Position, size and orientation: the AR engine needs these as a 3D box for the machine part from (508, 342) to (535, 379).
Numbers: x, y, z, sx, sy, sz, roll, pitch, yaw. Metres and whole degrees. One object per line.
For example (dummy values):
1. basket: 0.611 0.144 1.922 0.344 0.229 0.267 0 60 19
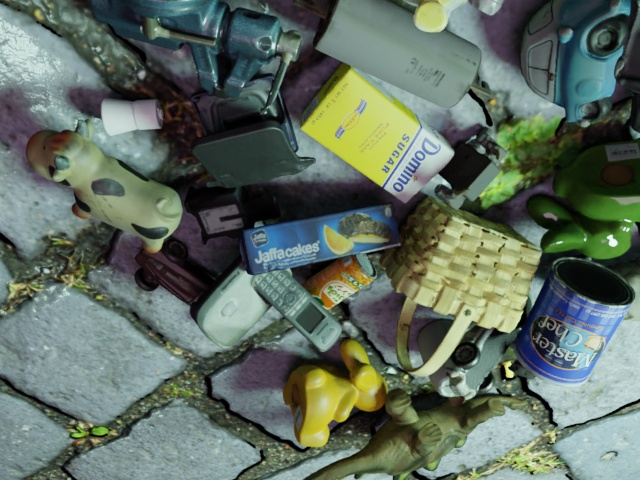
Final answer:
1. machine part: 0.320 0.160 0.817 0.039 0.139 0.084 44 121 3

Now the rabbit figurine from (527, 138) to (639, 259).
1. rabbit figurine: 0.362 -0.026 0.696 0.159 0.121 0.170 -12 140 12

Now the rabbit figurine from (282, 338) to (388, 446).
1. rabbit figurine: 0.038 0.246 0.904 0.173 0.122 0.162 6 117 -22

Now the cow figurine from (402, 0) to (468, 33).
1. cow figurine: 0.075 -0.280 0.532 0.167 0.098 0.068 34 126 -1

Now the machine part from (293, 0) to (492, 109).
1. machine part: 0.083 -0.208 0.581 0.243 0.079 0.079 21 123 -15

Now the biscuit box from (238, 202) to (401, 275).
1. biscuit box: -0.001 -0.002 0.693 0.203 0.063 0.059 -12 92 -14

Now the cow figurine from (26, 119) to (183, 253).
1. cow figurine: -0.259 -0.066 0.654 0.195 0.085 0.127 31 150 -19

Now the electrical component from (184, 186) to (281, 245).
1. electrical component: -0.113 -0.043 0.716 0.119 0.048 0.074 -15 125 9

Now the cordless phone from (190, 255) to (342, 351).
1. cordless phone: -0.071 0.109 0.743 0.184 0.089 0.146 44 75 -6

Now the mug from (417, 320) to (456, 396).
1. mug: 0.201 0.201 0.858 0.081 0.107 0.109 1 123 1

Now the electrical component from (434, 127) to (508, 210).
1. electrical component: 0.183 -0.088 0.658 0.102 0.078 0.045 -45 134 16

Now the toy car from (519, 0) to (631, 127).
1. toy car: 0.271 -0.207 0.580 0.103 0.109 0.161 11 141 22

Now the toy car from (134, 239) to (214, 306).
1. toy car: -0.184 0.077 0.801 0.089 0.053 0.202 -37 119 26

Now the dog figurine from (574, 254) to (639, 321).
1. dog figurine: 0.450 0.045 0.760 0.191 0.121 0.172 25 97 0

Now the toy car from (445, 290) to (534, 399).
1. toy car: 0.250 0.141 0.786 0.202 0.056 0.073 -47 121 -20

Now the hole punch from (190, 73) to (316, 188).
1. hole punch: -0.088 -0.127 0.645 0.142 0.092 0.115 -14 154 6

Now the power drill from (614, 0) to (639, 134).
1. power drill: 0.351 -0.194 0.528 0.086 0.207 0.231 23 124 32

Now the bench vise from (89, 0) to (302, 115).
1. bench vise: -0.116 -0.253 0.510 0.224 0.129 0.240 24 143 5

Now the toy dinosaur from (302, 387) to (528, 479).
1. toy dinosaur: 0.153 0.345 0.921 0.471 0.105 0.198 -9 134 -18
